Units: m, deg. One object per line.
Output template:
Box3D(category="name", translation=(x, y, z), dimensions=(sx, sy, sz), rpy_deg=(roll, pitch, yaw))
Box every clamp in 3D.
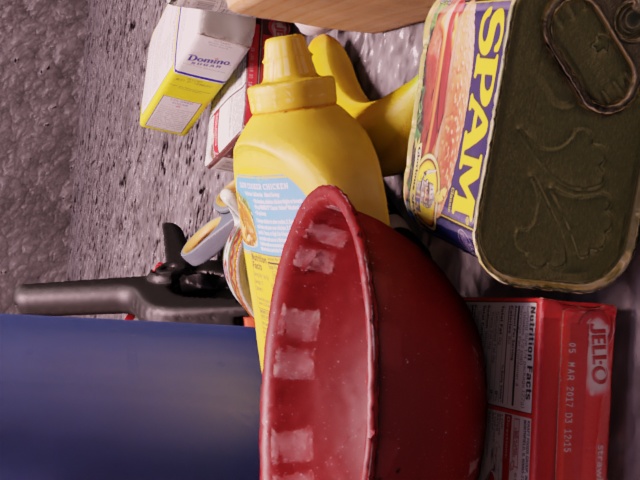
Box3D(category="clamp", translation=(-0.110, 0.032, 0.821), dimensions=(0.210, 0.164, 0.036), rpy_deg=(9, 118, 35))

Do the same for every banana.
Box3D(category="banana", translation=(0.023, -0.070, 0.563), dimensions=(0.069, 0.037, 0.198), rpy_deg=(-62, 22, 3))

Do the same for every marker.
Box3D(category="marker", translation=(0.030, -0.013, 0.545), dimensions=(0.121, 0.020, 0.020), rpy_deg=(-119, 38, -61))

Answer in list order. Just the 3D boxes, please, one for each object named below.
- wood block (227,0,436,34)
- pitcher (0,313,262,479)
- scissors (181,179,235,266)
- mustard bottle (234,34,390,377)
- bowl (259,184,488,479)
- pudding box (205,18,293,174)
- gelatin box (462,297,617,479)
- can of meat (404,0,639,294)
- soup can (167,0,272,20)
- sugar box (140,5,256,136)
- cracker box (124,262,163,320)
Box3D(category="wood block", translation=(0.026, -0.152, 0.478), dimensions=(0.206, 0.090, 0.091), rpy_deg=(-162, 78, -72))
Box3D(category="pitcher", translation=(-0.105, 0.108, 0.571), dimensions=(0.149, 0.242, 0.145), rpy_deg=(158, 117, -63))
Box3D(category="scissors", translation=(-0.051, -0.013, 0.742), dimensions=(0.096, 0.016, 0.202), rpy_deg=(-50, 17, -5))
Box3D(category="mustard bottle", translation=(-0.003, 0.001, 0.502), dimensions=(0.096, 0.058, 0.191), rpy_deg=(8, 109, 62))
Box3D(category="bowl", translation=(0.020, 0.062, 0.399), dimensions=(0.162, 0.055, 0.162), rpy_deg=(-175, 90, -76))
Box3D(category="pudding box", translation=(-0.054, -0.105, 0.800), dimensions=(0.114, 0.039, 0.090), rpy_deg=(153, 123, -66))
Box3D(category="gelatin box", translation=(0.071, 0.057, 0.380), dimensions=(0.089, 0.030, 0.073), rpy_deg=(169, 106, -75))
Box3D(category="can of meat", translation=(0.070, -0.041, 0.369), dimensions=(0.084, 0.057, 0.102), rpy_deg=(-143, 59, -73))
Box3D(category="soup can", translation=(-0.044, -0.177, 0.683), dimensions=(0.069, 0.102, 0.068), rpy_deg=(-176, 90, -73))
Box3D(category="sugar box", translation=(-0.090, -0.152, 0.796), dimensions=(0.176, 0.048, 0.093), rpy_deg=(150, 129, -62))
Box3D(category="cracker box", translation=(-0.141, 0.138, 0.847), dimensions=(0.213, 0.072, 0.164), rpy_deg=(-73, -2, -63))
